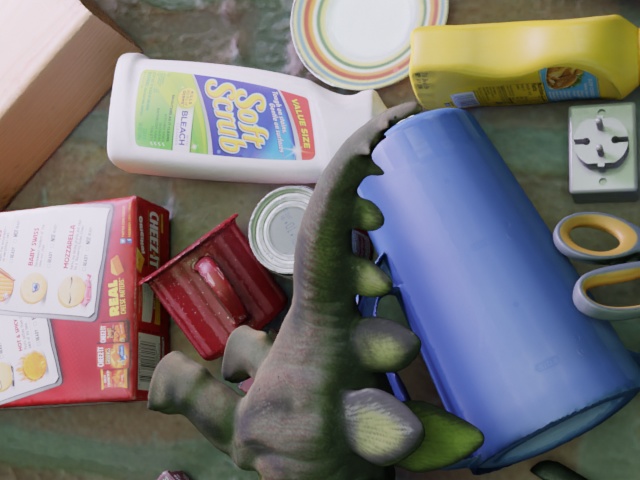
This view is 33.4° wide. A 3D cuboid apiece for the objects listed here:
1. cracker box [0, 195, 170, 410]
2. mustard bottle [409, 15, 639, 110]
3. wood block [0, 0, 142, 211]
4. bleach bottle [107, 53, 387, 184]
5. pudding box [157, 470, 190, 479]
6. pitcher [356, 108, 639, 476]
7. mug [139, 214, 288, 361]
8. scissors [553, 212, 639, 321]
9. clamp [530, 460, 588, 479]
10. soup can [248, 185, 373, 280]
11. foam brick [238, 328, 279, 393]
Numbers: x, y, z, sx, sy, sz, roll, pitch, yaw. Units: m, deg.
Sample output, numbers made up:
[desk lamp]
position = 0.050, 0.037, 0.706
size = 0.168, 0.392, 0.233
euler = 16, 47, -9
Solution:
[cracker box]
position = -0.232, 0.058, 0.889
size = 0.214, 0.072, 0.164
euler = -6, 78, 19
[mustard bottle]
position = 0.166, -0.129, 0.774
size = 0.192, 0.096, 0.058
euler = 0, 79, 18
[wood block]
position = -0.267, -0.129, 0.924
size = 0.206, 0.090, 0.090
euler = -47, 69, 6
[bleach bottle]
position = -0.043, -0.097, 0.859
size = 0.251, 0.068, 0.102
euler = 4, 83, 17
[pudding box]
position = -0.120, 0.251, 0.832
size = 0.090, 0.039, 0.113
euler = 41, 94, 20
[pitcher]
position = 0.104, 0.035, 0.746
size = 0.145, 0.149, 0.243
euler = -38, 66, 28
[mug]
position = -0.076, 0.038, 0.812
size = 0.093, 0.117, 0.081
euler = -36, 94, -11
[scissors]
position = 0.243, 0.001, 0.721
size = 0.201, 0.016, 0.096
euler = -19, 53, -25
[clamp]
position = 0.221, 0.205, 0.726
size = 0.171, 0.039, 0.120
euler = -9, 82, 11
[soup can]
position = -0.005, 0.001, 0.805
size = 0.069, 0.102, 0.068
euler = -3, 80, 18
[foam brick]
position = -0.016, 0.104, 0.804
size = 0.053, 0.078, 0.051
euler = 28, 90, 23
